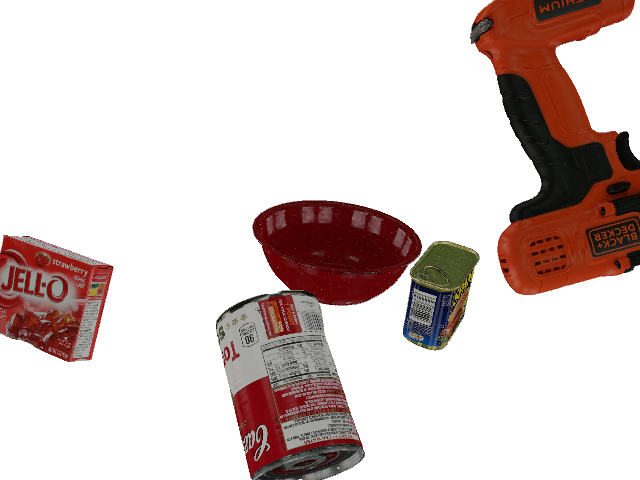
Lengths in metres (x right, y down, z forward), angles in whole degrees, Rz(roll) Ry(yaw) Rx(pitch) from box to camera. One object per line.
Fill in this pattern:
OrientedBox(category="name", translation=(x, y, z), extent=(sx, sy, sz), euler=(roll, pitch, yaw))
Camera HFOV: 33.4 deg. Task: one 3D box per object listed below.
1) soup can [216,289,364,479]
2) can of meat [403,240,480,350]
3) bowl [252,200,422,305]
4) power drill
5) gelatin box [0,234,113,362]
OrientedBox(category="soup can", translation=(-0.020, 0.089, 0.637), extent=(0.068, 0.102, 0.068), euler=(-14, -24, -6))
OrientedBox(category="can of meat", translation=(0.132, 0.061, 1.187), extent=(0.057, 0.084, 0.102), euler=(18, 31, 18))
OrientedBox(category="bowl", translation=(0.013, 0.017, 1.019), extent=(0.162, 0.055, 0.162), euler=(6, 24, -3))
OrientedBox(category="power drill", translation=(0.184, -0.073, 0.668), extent=(0.184, 0.187, 0.057), euler=(-16, -2, -4))
OrientedBox(category="gelatin box", translation=(-0.203, 0.042, 0.789), extent=(0.089, 0.073, 0.030), euler=(17, 6, 25))
